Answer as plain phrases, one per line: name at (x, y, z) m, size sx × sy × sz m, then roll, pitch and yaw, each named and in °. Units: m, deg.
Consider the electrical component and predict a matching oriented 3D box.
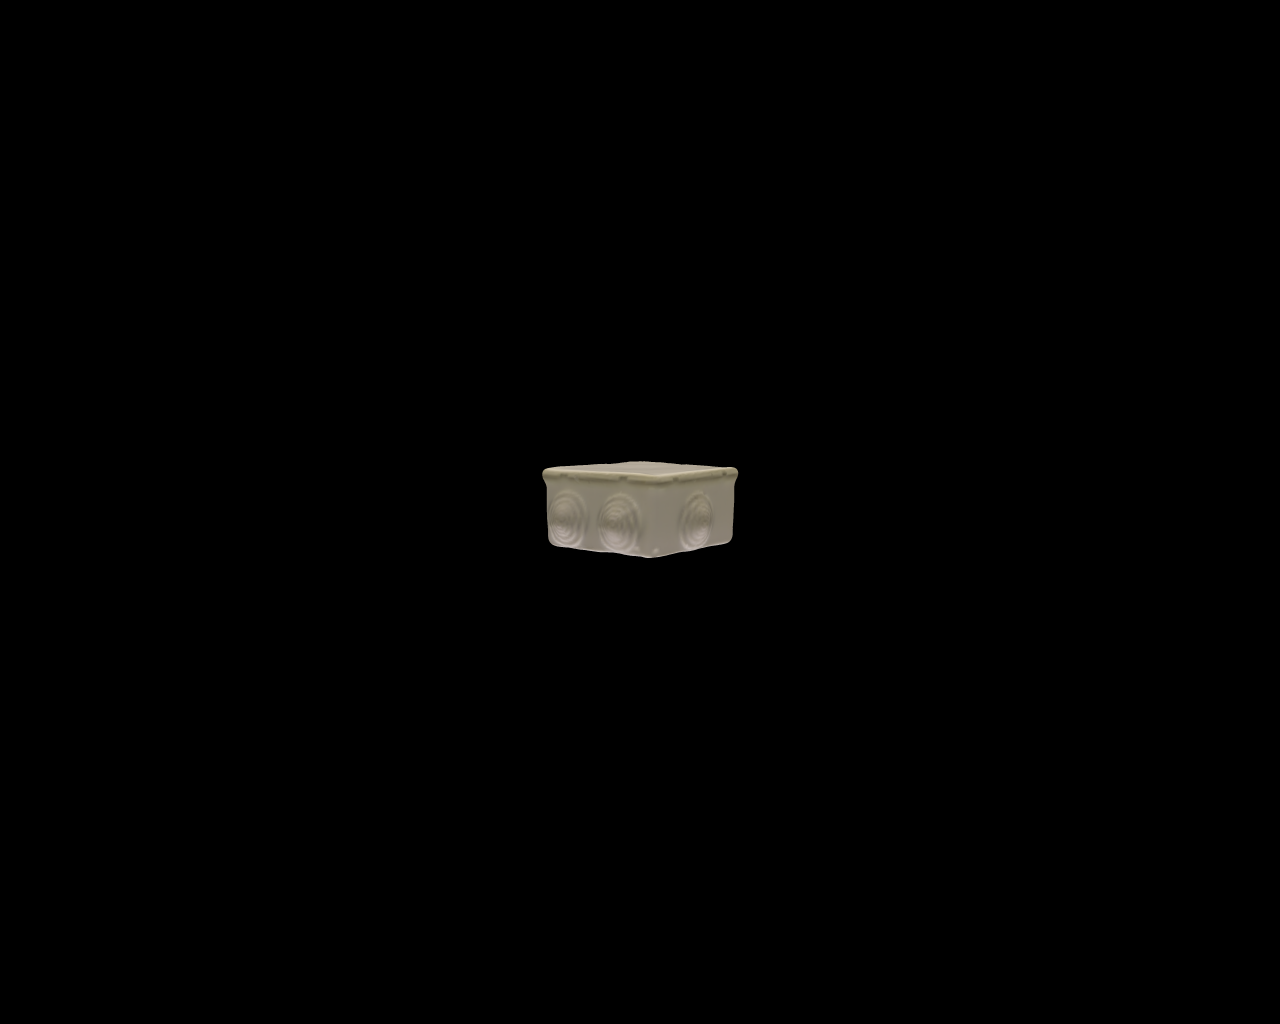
electrical component at (0.001, -0.003, 0.650) m, size 0.100 × 0.048 × 0.100 m, roll 5°, pitch 8°, yaw 40°
